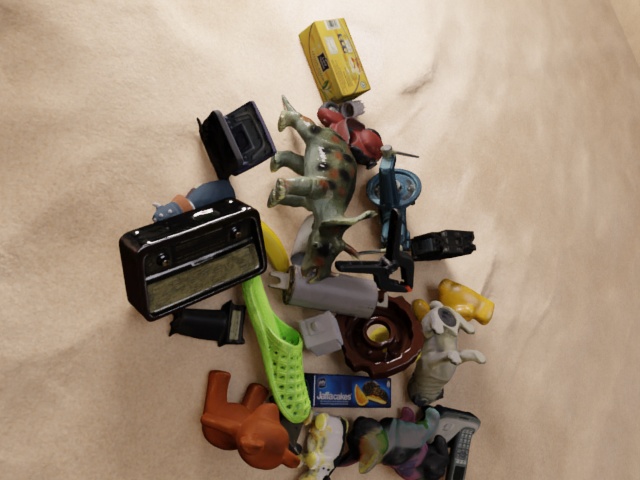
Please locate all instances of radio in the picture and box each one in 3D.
[{"bbox_3d":[-0.199,0.023,0.869,0.229,0.073,0.130,-24,125,-36],"label":"radio"}]

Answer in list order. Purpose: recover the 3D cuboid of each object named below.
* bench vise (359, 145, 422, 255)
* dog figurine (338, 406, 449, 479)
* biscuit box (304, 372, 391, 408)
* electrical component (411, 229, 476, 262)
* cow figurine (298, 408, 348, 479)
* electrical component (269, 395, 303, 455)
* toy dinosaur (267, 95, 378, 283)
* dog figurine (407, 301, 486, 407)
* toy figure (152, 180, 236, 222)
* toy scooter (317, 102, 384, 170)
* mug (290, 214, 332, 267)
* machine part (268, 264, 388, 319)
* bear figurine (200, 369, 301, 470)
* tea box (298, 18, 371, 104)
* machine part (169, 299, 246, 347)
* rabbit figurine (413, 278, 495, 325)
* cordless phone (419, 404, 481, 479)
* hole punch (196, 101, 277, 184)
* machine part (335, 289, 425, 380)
[{"bbox_3d":[0.150,-0.089,1.142,0.240,0.129,0.224,74,31,-48],"label":"bench vise"},{"bbox_3d":[0.141,0.424,1.063,0.219,0.108,0.191,-15,92,-36],"label":"dog figurine"},{"bbox_3d":[0.049,0.294,1.047,0.202,0.059,0.063,13,73,-35],"label":"biscuit box"},{"bbox_3d":[0.278,0.014,1.250,0.134,0.115,0.058,0,76,-37],"label":"electrical component"},{"bbox_3d":[0.002,0.402,0.986,0.098,0.068,0.167,29,65,-39],"label":"cow figurine"},{"bbox_3d":[-0.071,0.339,0.958,0.102,0.045,0.078,51,27,-20],"label":"electrical component"},{"bbox_3d":[0.005,-0.128,1.004,0.192,0.131,0.405,11,57,-15],"label":"toy dinosaur"},{"bbox_3d":[0.236,0.247,1.158,0.121,0.190,0.172,16,44,-25],"label":"dog figurine"},{"bbox_3d":[-0.217,-0.055,0.920,0.154,0.064,0.057,-30,137,-33],"label":"toy figure"},{"bbox_3d":[0.066,-0.206,1.143,0.183,0.075,0.135,32,37,-26],"label":"toy scooter"},{"bbox_3d":[-0.002,-0.003,1.048,0.080,0.109,0.107,30,52,-31],"label":"mug"},{"bbox_3d":[0.019,0.098,1.012,0.243,0.079,0.079,13,72,-19],"label":"machine part"},{"bbox_3d":[-0.108,0.280,0.843,0.120,0.196,0.132,28,64,-27],"label":"bear figurine"},{"bbox_3d":[0.033,-0.389,1.178,0.098,0.068,0.169,-23,96,-38],"label":"tea box"},{"bbox_3d":[-0.187,0.141,0.914,0.139,0.039,0.084,9,83,-38],"label":"machine part"},{"bbox_3d":[0.296,0.186,1.232,0.162,0.122,0.173,31,81,-26],"label":"rabbit figurine"},{"bbox_3d":[0.271,0.458,1.171,0.146,0.089,0.184,23,71,-33],"label":"cordless phone"},{"bbox_3d":[-0.150,-0.176,0.959,0.092,0.116,0.142,-30,96,-32],"label":"hole punch"},{"bbox_3d":[0.115,0.187,1.064,0.179,0.056,0.179,-1,58,2],"label":"machine part"}]
